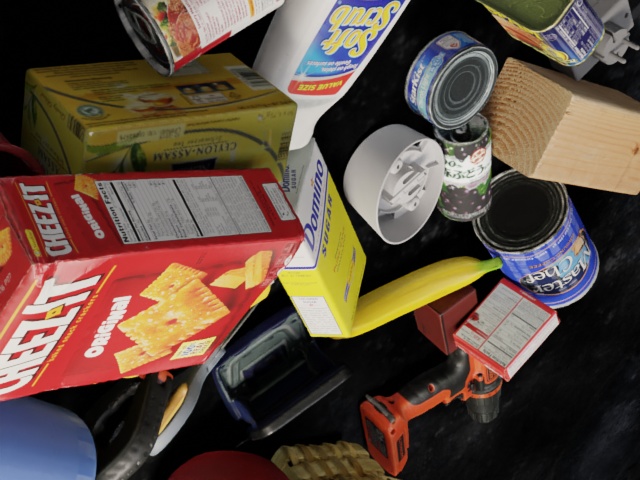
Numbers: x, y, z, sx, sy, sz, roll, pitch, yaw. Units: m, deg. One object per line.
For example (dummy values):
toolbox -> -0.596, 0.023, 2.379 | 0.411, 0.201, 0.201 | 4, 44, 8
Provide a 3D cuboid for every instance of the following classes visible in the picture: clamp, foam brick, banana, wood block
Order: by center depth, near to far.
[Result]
clamp -> -0.199, 0.195, 0.906 | 0.036, 0.165, 0.210 | 42, 66, -35
wood block -> 0.260, -0.111, 1.086 | 0.205, 0.090, 0.091 | 5, 117, -45
banana -> 0.088, 0.055, 1.089 | 0.197, 0.037, 0.070 | -24, 172, -14
foam brick -> 0.136, 0.075, 1.158 | 0.051, 0.053, 0.078 | -36, 141, -16

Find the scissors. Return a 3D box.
scissors -> -0.111, 0.111, 0.969 | 0.016, 0.096, 0.201 | 45, 56, -20

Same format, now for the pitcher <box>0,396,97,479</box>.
pitcher -> -0.288, 0.158, 0.778 | 0.242, 0.149, 0.145 | 32, 82, -55

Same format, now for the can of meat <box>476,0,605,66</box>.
can of meat -> 0.191, -0.204, 0.933 | 0.057, 0.102, 0.083 | -54, 144, 7

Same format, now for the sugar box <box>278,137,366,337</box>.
sugar box -> -0.006, 0.001, 0.930 | 0.176, 0.048, 0.093 | 67, 29, -52

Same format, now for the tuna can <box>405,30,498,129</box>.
tuna can -> 0.120, -0.144, 0.969 | 0.086, 0.034, 0.086 | -25, 136, -27

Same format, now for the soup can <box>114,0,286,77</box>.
soup can -> -0.081, -0.167, 0.731 | 0.102, 0.069, 0.068 | -35, 140, -17

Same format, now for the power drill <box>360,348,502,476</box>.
power drill -> 0.139, 0.193, 1.258 | 0.187, 0.057, 0.184 | -34, 136, -21

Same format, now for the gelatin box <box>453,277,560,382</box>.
gelatin box -> 0.196, 0.094, 1.126 | 0.089, 0.073, 0.030 | -47, 144, -11

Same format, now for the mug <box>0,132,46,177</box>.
mug -> -0.236, -0.047, 0.674 | 0.093, 0.082, 0.117 | -36, 141, -15

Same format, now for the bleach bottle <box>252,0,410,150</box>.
bleach bottle -> 0.010, -0.162, 0.828 | 0.102, 0.068, 0.251 | 8, 118, -47

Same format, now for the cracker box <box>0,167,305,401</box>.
cracker box -> -0.136, 0.031, 0.712 | 0.213, 0.072, 0.164 | -6, 147, -44

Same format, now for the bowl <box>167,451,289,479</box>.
bowl -> -0.089, 0.250, 1.053 | 0.162, 0.055, 0.162 | 2, 147, 1

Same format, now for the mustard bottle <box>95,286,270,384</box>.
mustard bottle -> -0.133, 0.061, 0.883 | 0.191, 0.058, 0.096 | -32, 151, -19

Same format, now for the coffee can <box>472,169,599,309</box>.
coffee can -> 0.233, 0.000, 1.144 | 0.103, 0.103, 0.140 | -46, 142, -2
